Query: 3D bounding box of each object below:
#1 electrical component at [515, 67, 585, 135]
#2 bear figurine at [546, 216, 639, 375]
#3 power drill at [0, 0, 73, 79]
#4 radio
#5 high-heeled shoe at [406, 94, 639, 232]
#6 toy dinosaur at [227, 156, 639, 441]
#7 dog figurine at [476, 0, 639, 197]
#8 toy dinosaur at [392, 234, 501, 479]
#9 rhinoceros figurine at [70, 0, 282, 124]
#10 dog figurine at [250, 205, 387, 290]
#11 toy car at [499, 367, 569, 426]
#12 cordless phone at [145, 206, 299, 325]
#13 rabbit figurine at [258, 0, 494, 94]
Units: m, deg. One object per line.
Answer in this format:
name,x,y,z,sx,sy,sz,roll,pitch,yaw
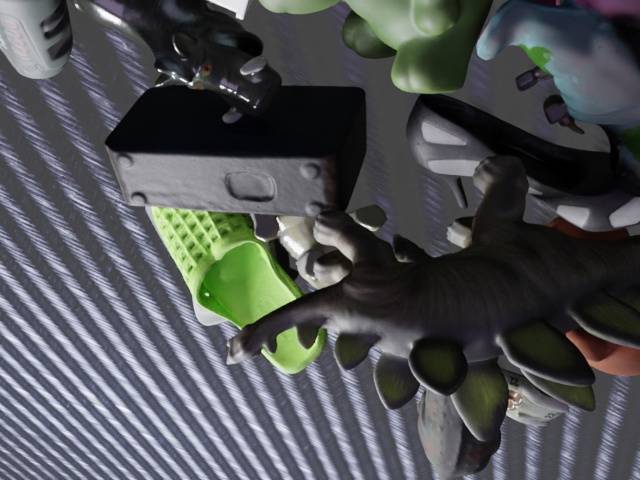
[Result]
electrical component,0.232,-0.135,0.457,0.102,0.045,0.078,-33,90,33
bear figurine,0.271,0.066,0.531,0.120,0.196,0.131,8,135,3
power drill,-0.303,-0.237,0.430,0.207,0.086,0.232,21,162,-3
radio,-0.075,-0.089,0.515,0.230,0.131,0.073,3,132,12
high-heeled shoe,0.205,-0.083,0.477,0.249,0.086,0.145,-3,136,27
toy dinosaur,0.152,0.039,0.427,0.472,0.199,0.104,-17,143,0
dog figurine,0.235,-0.134,0.368,0.219,0.108,0.191,32,122,5
toy dinosaur,0.163,0.190,0.640,0.131,0.192,0.404,2,104,29
rhinoceros figurine,-0.116,-0.178,0.456,0.190,0.112,0.073,34,130,-7
dog figurine,-0.003,0.002,0.623,0.121,0.172,0.190,-31,157,-7
toy car,0.254,0.212,0.772,0.202,0.056,0.073,19,135,-4
cordless phone,-0.125,0.006,0.666,0.147,0.089,0.184,-22,105,31
rabbit figurine,0.039,-0.185,0.360,0.170,0.121,0.159,-3,140,-33
